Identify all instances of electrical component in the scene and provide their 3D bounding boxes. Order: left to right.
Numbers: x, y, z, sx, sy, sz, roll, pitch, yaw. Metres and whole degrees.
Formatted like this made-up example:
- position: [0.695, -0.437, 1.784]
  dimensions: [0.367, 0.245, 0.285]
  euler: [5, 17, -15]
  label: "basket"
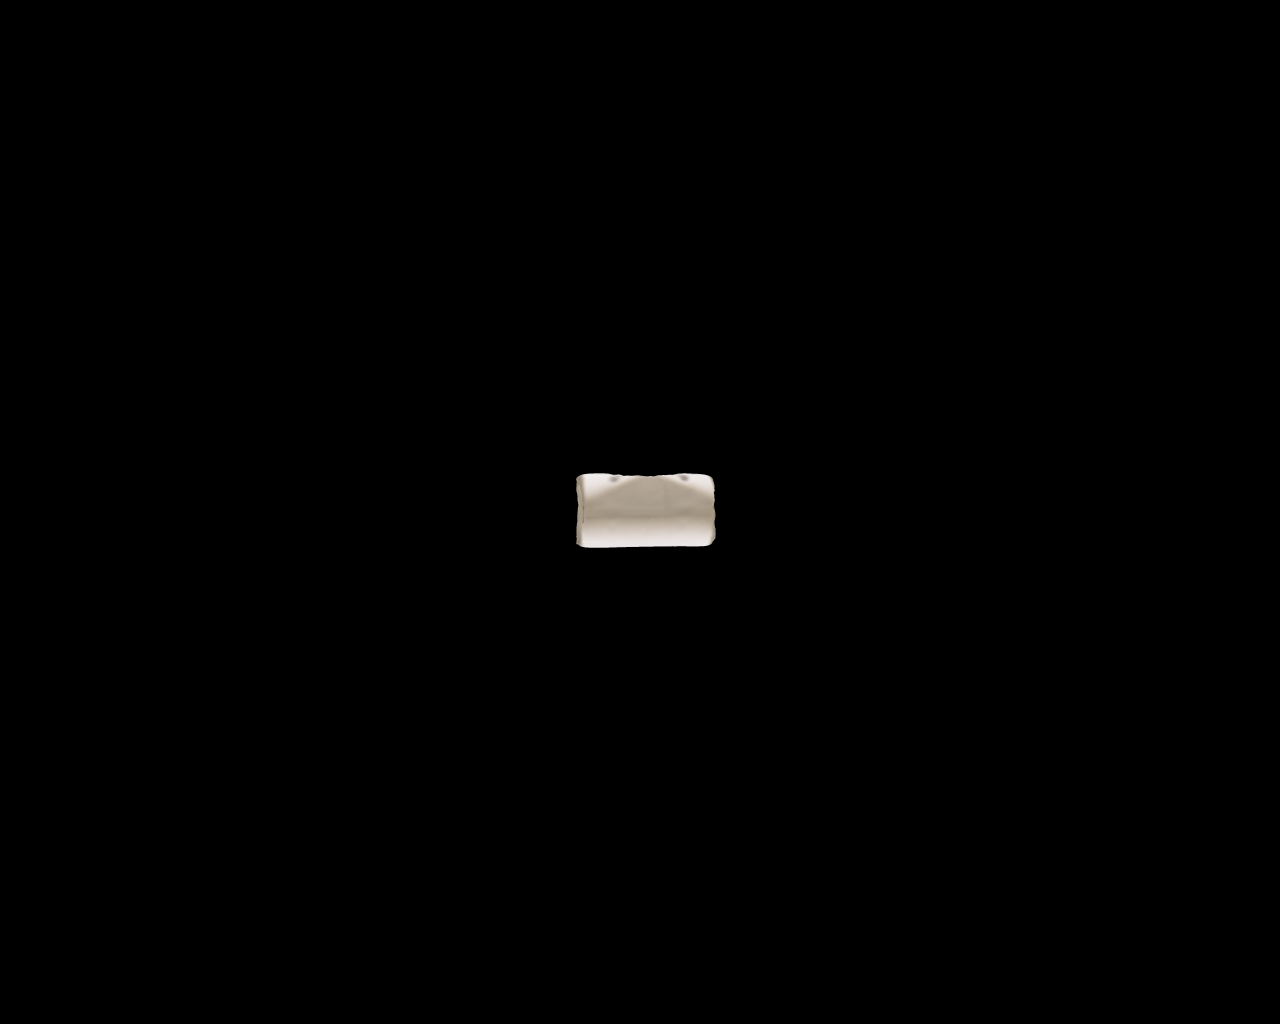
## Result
- position: [0.001, -0.003, 0.650]
  dimensions: [0.077, 0.044, 0.079]
  euler: [0, 4, -7]
  label: "electrical component"
